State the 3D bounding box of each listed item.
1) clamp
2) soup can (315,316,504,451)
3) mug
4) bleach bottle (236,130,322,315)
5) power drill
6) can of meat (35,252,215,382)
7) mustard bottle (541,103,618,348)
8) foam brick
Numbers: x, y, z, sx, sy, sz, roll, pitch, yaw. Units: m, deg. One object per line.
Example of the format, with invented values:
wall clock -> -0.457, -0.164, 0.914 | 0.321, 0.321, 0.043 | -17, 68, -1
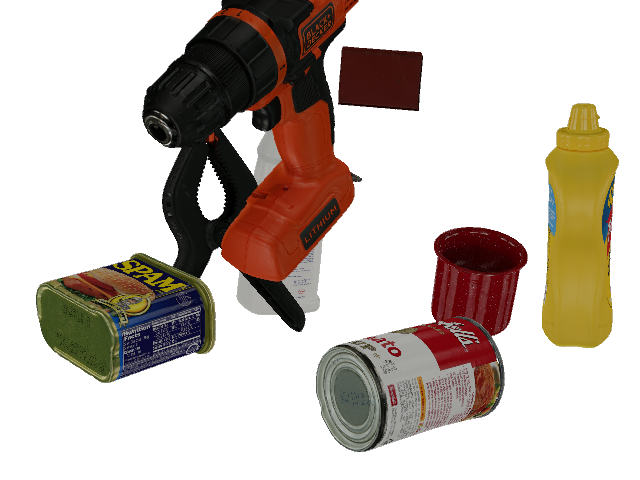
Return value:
clamp -> -0.086, -0.001, 0.965 | 0.164, 0.210, 0.036 | 0, 0, -34
soup can -> 0.056, 0.090, 0.674 | 0.102, 0.068, 0.069 | -9, 5, -36
mug -> 0.152, 0.038, 1.084 | 0.093, 0.081, 0.117 | -6, 31, -17
bleach bottle -> -0.035, -0.039, 1.252 | 0.102, 0.251, 0.068 | -2, 21, -31
power drill -> -0.032, -0.064, 0.644 | 0.057, 0.188, 0.184 | 25, 52, 23
can of meat -> -0.138, 0.053, 0.748 | 0.083, 0.057, 0.102 | -17, 27, -41
mustard bottle -> 0.212, -0.016, 0.872 | 0.058, 0.192, 0.096 | 2, 18, 16
foam brick -> 0.056, -0.153, 1.005 | 0.078, 0.051, 0.053 | 5, 15, 3
